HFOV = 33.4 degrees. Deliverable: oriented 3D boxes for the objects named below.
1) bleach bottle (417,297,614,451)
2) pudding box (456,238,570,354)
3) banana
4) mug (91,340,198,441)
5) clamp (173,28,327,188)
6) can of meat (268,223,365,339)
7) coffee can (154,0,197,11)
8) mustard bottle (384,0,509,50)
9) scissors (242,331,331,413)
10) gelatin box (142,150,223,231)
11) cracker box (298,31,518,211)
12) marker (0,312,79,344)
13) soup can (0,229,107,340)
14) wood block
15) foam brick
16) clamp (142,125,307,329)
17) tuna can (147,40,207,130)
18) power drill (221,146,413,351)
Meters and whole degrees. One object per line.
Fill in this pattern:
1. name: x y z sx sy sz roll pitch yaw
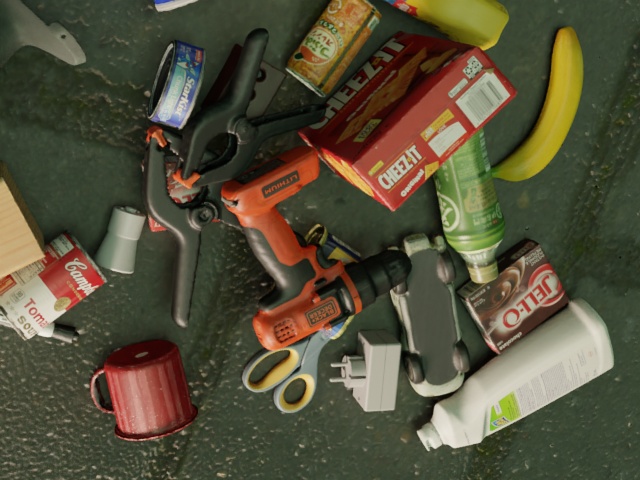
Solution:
1. bleach bottle: 0.229 0.173 1.283 0.250 0.068 0.102 -29 131 -5
2. pudding box: 0.230 0.066 1.269 0.113 0.039 0.090 -35 113 -5
3. banana: 0.257 -0.142 1.217 0.069 0.037 0.198 26 97 -23
4. mug: -0.195 0.160 1.152 0.117 0.093 0.081 -5 105 23
5. clamp: -0.072 -0.112 1.069 0.120 0.039 0.171 39 89 -28
6. can of meat: 0.006 0.047 1.181 0.084 0.057 0.102 34 90 -17
7. coffee can: -0.137 -0.304 1.016 0.102 0.103 0.140 -26 111 -8
8. mustard bottle: 0.096 -0.261 1.101 0.191 0.096 0.058 24 98 -21
9. scissors: 0.007 0.127 1.234 0.201 0.016 0.096 -30 112 -6
10. gelatin box: -0.140 -0.053 1.129 0.089 0.030 0.073 -8 108 -14
11. cracker box: 0.078 -0.128 1.072 0.164 0.214 0.072 -44 112 -1
12. marker: -0.313 0.087 1.125 0.121 0.020 0.020 18 100 -20
13. soup can: -0.278 0.046 1.089 0.102 0.069 0.068 -38 113 -12
14. wood block: -0.384 0.014 1.044 0.206 0.090 0.091 -26 111 -8
15. foam brick: -0.079 -0.155 1.105 0.053 0.051 0.078 27 97 -23
16. clamp: -0.129 -0.019 1.103 0.164 0.036 0.210 -39 115 -8
17. tuna can: -0.144 -0.156 1.067 0.033 0.086 0.086 17 101 -19
18. power drill: -0.007 0.001 1.104 0.184 0.057 0.187 -27 109 -15
